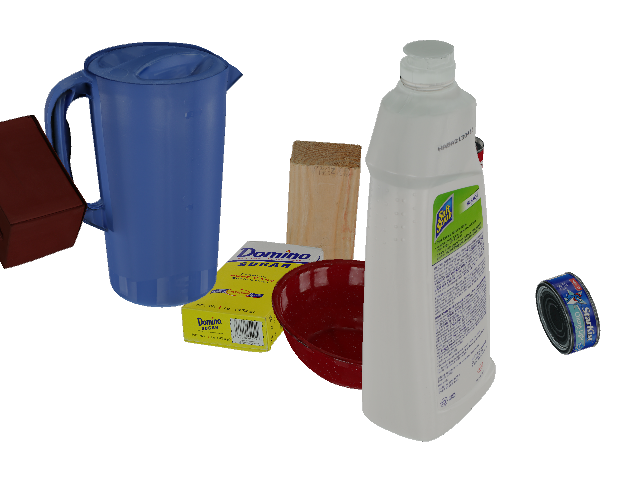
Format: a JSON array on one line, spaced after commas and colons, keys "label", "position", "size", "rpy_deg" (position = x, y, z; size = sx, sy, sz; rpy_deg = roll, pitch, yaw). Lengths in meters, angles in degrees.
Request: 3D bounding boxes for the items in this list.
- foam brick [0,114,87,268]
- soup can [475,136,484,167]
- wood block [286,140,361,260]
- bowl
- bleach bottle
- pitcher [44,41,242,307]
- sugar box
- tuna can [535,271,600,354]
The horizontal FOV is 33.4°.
[{"label": "foam brick", "position": [-0.193, -0.031, 0.685], "size": [0.051, 0.078, 0.053], "rpy_deg": [-21, -23, -33]}, {"label": "soup can", "position": [0.155, -0.068, 1.255], "size": [0.068, 0.102, 0.068], "rpy_deg": [0, 27, 0]}, {"label": "wood block", "position": [0.001, -0.017, 1.390], "size": [0.090, 0.206, 0.091], "rpy_deg": [4, 25, 0]}, {"label": "bowl", "position": [0.033, 0.082, 0.941], "size": [0.162, 0.055, 0.162], "rpy_deg": [8, 30, -5]}, {"label": "bleach bottle", "position": [0.069, -0.002, 0.659], "size": [0.068, 0.251, 0.102], "rpy_deg": [18, 36, 30]}, {"label": "pitcher", "position": [-0.164, -0.060, 1.027], "size": [0.149, 0.243, 0.144], "rpy_deg": [10, 27, 14]}, {"label": "sugar box", "position": [-0.066, 0.054, 1.117], "size": [0.093, 0.048, 0.176], "rpy_deg": [6, 27, 17]}, {"label": "tuna can", "position": [0.268, 0.080, 1.162], "size": [0.033, 0.086, 0.086], "rpy_deg": [-17, 3, -10]}]
